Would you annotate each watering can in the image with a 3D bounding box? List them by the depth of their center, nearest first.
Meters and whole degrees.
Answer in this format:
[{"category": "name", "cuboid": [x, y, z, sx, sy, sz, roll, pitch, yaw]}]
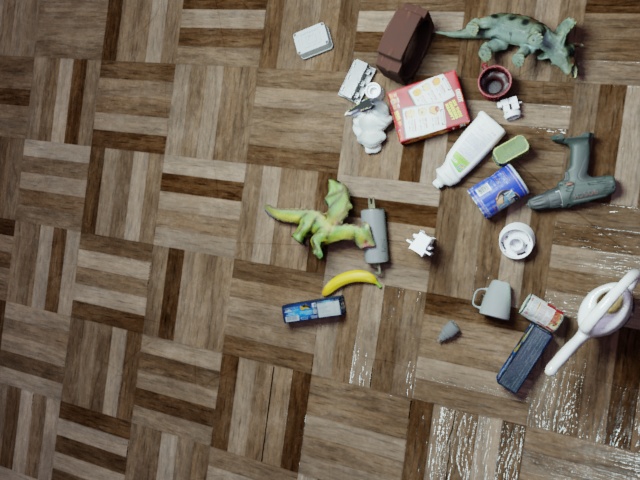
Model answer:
[{"category": "watering can", "cuboid": [0.721, 0.217, 1.353, 0.105, 0.345, 0.223, 43, 14, 33]}]

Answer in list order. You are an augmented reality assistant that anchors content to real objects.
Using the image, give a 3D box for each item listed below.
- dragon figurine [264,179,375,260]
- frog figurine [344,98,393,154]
[{"category": "dragon figurine", "cuboid": [0.005, -0.083, 1.641, 0.415, 0.242, 0.121, 40, 5, 28]}, {"category": "frog figurine", "cuboid": [0.166, -0.357, 1.612, 0.136, 0.157, 0.125, -16, 31, 30]}]
